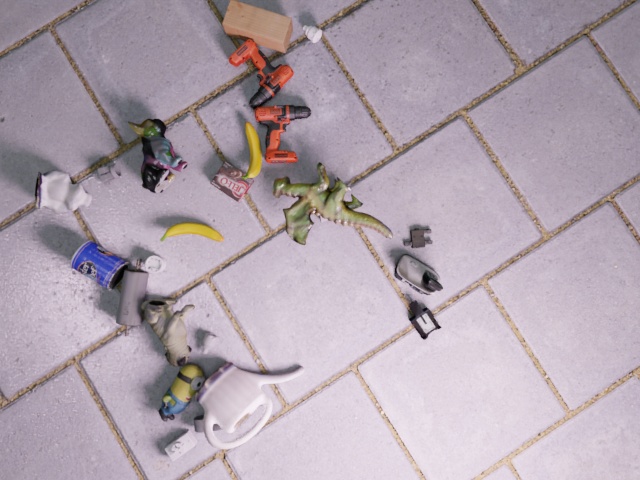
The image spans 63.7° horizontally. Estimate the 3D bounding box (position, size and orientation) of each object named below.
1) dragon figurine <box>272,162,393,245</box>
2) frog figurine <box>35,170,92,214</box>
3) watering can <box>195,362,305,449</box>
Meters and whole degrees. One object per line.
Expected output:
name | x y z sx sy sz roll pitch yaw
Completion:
dragon figurine | 0.005 -0.080 1.591 0.243 0.120 0.415 -42 68 -4
frog figurine | -0.820 -0.153 1.650 0.159 0.121 0.139 4 76 -35
watering can | -0.229 0.462 1.577 0.226 0.101 0.353 38 61 18
